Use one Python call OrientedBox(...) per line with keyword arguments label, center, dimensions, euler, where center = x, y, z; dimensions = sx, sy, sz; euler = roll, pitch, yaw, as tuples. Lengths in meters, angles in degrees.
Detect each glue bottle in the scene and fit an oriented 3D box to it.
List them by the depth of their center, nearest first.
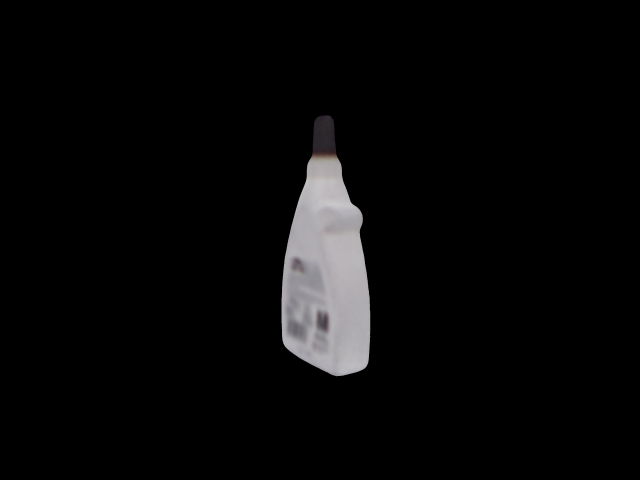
OrientedBox(label="glue bottle", center=(0.004, 0.001, 0.400), dimensions=(0.037, 0.173, 0.077), euler=(-8, 14, -34))
